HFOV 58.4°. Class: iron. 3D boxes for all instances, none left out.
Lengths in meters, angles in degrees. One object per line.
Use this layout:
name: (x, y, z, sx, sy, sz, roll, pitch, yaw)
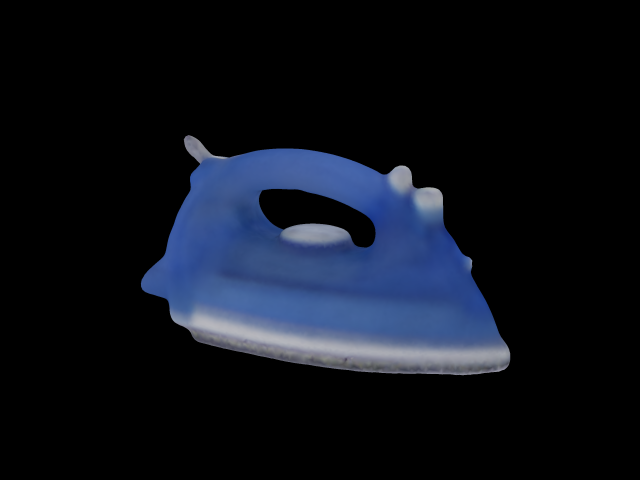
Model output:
iron: (0.004, 0.001, 0.400, 0.257, 0.141, 0.119, 6, 15, 23)
